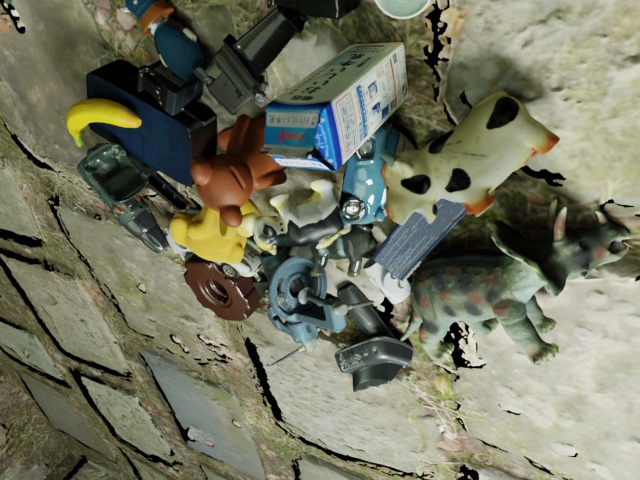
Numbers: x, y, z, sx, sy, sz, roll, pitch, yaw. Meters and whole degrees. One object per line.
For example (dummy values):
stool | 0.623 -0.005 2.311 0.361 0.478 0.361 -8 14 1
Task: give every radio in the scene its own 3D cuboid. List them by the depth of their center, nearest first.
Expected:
radio | -0.287 -0.200 0.915 0.230 0.073 0.131 29 137 10

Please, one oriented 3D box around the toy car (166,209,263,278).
toy car | -0.199 0.004 1.025 0.202 0.073 0.056 29 141 12

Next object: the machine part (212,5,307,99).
machine part | -0.080 -0.256 0.711 0.139 0.039 0.084 -30 95 30

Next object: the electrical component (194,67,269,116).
electrical component | -0.120 -0.228 0.772 0.102 0.078 0.045 51 172 -5

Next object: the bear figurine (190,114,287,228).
bear figurine | -0.124 -0.098 0.789 0.132 0.196 0.120 -18 116 45

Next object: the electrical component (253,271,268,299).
electrical component | -0.099 0.093 1.068 0.063 0.021 0.093 -4 122 38

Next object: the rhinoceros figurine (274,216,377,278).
rhinoceros figurine | -0.002 -0.003 0.874 0.191 0.073 0.111 8 130 31

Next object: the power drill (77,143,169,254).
power drill | -0.358 -0.082 0.996 0.232 0.086 0.207 49 165 -1

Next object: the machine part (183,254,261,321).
machine part | -0.205 0.095 1.123 0.180 0.056 0.179 21 137 21

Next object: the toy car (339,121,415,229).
toy car | 0.083 -0.092 0.726 0.103 0.109 0.161 11 123 -1

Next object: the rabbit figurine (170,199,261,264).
rabbit figurine | -0.170 -0.051 0.904 0.163 0.122 0.173 38 126 40

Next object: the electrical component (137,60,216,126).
electrical component | -0.216 -0.229 0.833 0.119 0.075 0.047 37 140 9

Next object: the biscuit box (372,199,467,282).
biscuit box | 0.149 -0.026 0.753 0.063 0.059 0.202 38 139 5

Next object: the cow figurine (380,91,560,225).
cow figurine | 0.154 -0.090 0.621 0.195 0.085 0.127 -42 87 10

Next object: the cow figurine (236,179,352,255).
cow figurine | -0.040 -0.020 0.805 0.167 0.068 0.098 -21 74 7

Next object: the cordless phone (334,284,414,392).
cordless phone | 0.068 0.176 0.990 0.184 0.089 0.146 55 139 0

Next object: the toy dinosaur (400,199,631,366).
toy dinosaur | 0.209 0.069 0.757 0.405 0.131 0.192 -19 100 49

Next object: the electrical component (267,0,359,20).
electrical component | -0.001 -0.318 0.611 0.134 0.058 0.114 19 137 22

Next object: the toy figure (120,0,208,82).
toy figure | -0.229 -0.306 0.789 0.154 0.064 0.058 53 176 -7

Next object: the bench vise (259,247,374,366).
bench vise | -0.024 0.119 0.947 0.241 0.129 0.223 9 113 55
